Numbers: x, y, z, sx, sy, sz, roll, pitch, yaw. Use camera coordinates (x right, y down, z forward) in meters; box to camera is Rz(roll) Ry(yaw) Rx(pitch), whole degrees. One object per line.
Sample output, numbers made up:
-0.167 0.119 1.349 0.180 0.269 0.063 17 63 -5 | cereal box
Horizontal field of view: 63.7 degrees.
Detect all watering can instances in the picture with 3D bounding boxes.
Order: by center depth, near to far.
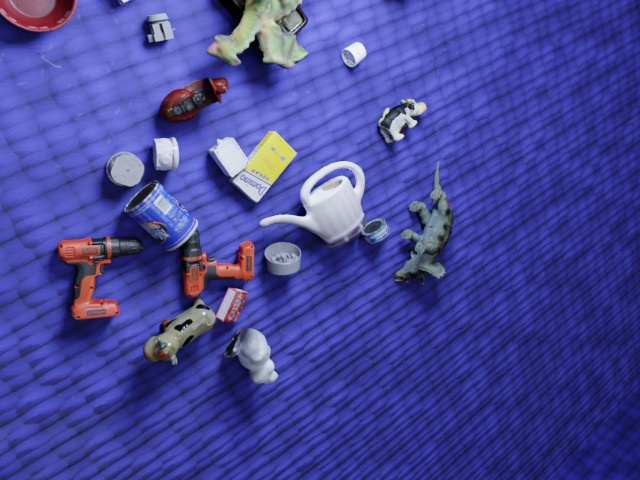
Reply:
0.004 -0.073 1.454 0.351 0.221 0.104 -38 27 -20 | watering can

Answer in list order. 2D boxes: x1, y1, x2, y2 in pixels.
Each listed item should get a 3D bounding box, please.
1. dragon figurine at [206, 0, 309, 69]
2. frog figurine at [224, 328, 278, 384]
-0.090 -0.541 1.247 0.414 0.237 0.124 -28 42 -21 | dragon figurine
-0.171 0.318 1.401 0.158 0.125 0.135 33 -37 -13 | frog figurine
